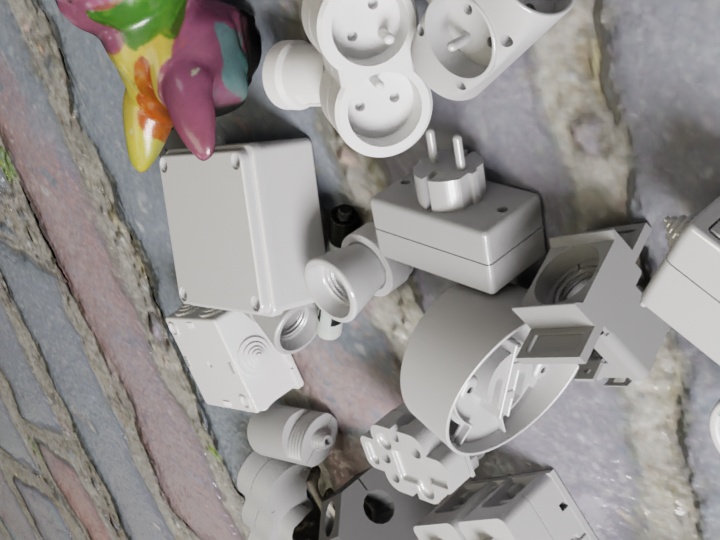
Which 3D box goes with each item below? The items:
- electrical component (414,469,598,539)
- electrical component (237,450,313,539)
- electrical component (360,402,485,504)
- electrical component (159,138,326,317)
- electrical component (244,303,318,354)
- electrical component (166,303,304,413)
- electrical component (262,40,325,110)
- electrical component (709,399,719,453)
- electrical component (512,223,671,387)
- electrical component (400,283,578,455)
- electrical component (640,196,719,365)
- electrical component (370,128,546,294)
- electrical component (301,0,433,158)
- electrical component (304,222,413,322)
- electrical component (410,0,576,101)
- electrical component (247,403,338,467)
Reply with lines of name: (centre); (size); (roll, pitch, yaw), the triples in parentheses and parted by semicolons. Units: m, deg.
electrical component: (0.124, 0.229, 0.701); (0.186, 0.060, 0.105); (58, 147, -3)
electrical component: (-0.060, 0.219, 0.934); (0.074, 0.052, 0.138); (31, 140, 33)
electrical component: (0.048, 0.109, 0.696); (0.078, 0.057, 0.058); (9, 125, 48)
electrical component: (-0.077, -0.030, 0.712); (0.109, 0.056, 0.108); (4, 105, 51)
electrical component: (-0.064, 0.026, 0.782); (0.065, 0.044, 0.044); (36, 143, 35)
electrical component: (-0.102, 0.064, 0.857); (0.100, 0.048, 0.099); (-1, 117, 53)
electrical component: (-0.026, -0.111, 0.615); (0.046, 0.040, 0.040); (9, 126, 41)
electrical component: (0.191, 0.065, 0.483); (0.055, 0.047, 0.055); (32, 141, 31)
electrical component: (0.116, 0.019, 0.521); (0.064, 0.081, 0.042); (44, 153, -25)
electrical component: (0.072, 0.053, 0.580); (0.064, 0.099, 0.099); (31, 140, 43)
electrical component: (0.168, 0.002, 0.443); (0.096, 0.062, 0.061); (42, 145, 20)
electrical component: (0.049, -0.040, 0.572); (0.083, 0.047, 0.075); (20, 133, 42)
electrical component: (-0.004, -0.133, 0.555); (0.073, 0.052, 0.138); (-121, 17, -61)
electrical component: (0.000, 0.000, 0.662); (0.045, 0.055, 0.045); (32, 141, 31)
electrical component: (0.049, -0.129, 0.496); (0.079, 0.044, 0.077); (55, 147, 2)
electrical component: (-0.049, 0.131, 0.852); (0.081, 0.043, 0.043); (0, 118, 52)
